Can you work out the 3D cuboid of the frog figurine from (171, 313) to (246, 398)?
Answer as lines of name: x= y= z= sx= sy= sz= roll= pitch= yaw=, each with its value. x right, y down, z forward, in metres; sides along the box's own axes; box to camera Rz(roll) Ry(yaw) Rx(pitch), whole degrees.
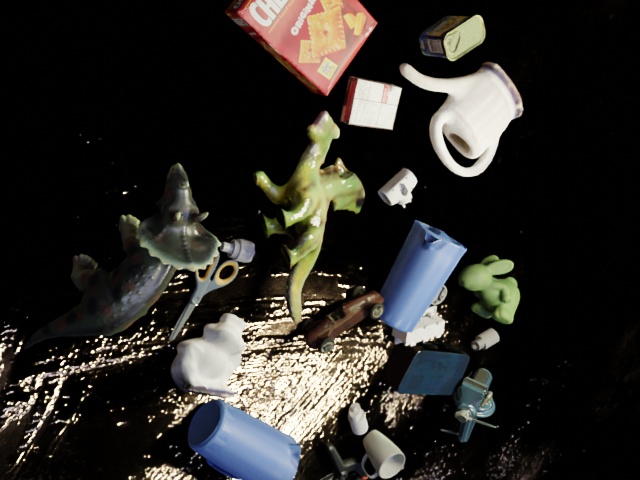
frog figurine: x=-0.217 y=0.223 z=1.018 sx=0.136 sy=0.121 sz=0.162 roll=21 pitch=64 yaw=-27

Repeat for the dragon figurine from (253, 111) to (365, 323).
dragon figurine: x=0.003 y=-0.051 z=1.021 sx=0.245 sy=0.123 sz=0.402 roll=-25 pitch=123 yaw=-29

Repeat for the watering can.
watering can: x=0.310 y=-0.290 z=1.093 sx=0.225 sy=0.105 sz=0.342 roll=-46 pitch=127 yaw=-7
